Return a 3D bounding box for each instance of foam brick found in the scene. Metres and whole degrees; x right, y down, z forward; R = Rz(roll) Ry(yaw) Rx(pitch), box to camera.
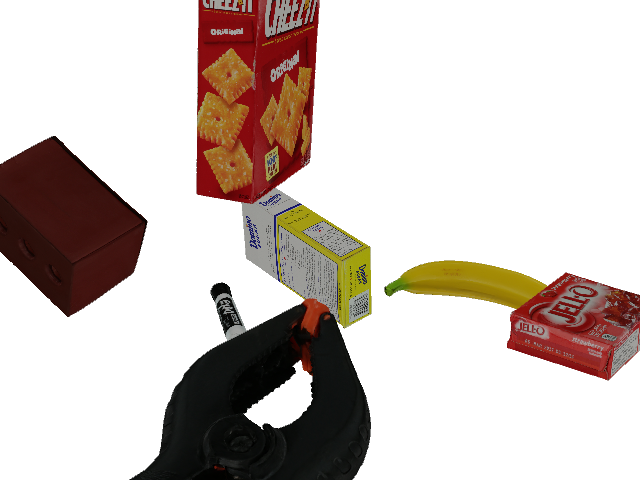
[{"bbox_3d":[-0.143,-0.008,0.589,0.051,0.078,0.053,-38,-19,-37],"label":"foam brick"}]

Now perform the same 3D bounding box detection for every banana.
[{"bbox_3d":[0.169,0.053,1.103,0.198,0.037,0.069,7,41,12],"label":"banana"}]

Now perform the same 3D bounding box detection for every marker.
[{"bbox_3d":[-0.081,0.066,0.948,0.020,0.020,0.121,0,19,-13],"label":"marker"}]

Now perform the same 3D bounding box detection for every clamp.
[{"bbox_3d":[-0.021,0.091,0.386,0.120,0.039,0.171,24,49,17],"label":"clamp"}]

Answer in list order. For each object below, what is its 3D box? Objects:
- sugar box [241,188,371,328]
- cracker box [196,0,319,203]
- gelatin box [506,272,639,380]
[{"bbox_3d":[-0.017,0.013,1.168,0.048,0.093,0.176,-25,41,-29],"label":"sugar box"},{"bbox_3d":[-0.059,-0.162,1.065,0.072,0.214,0.164,11,21,18],"label":"cracker box"},{"bbox_3d":[0.179,0.056,0.723,0.073,0.030,0.089,18,27,33],"label":"gelatin box"}]
